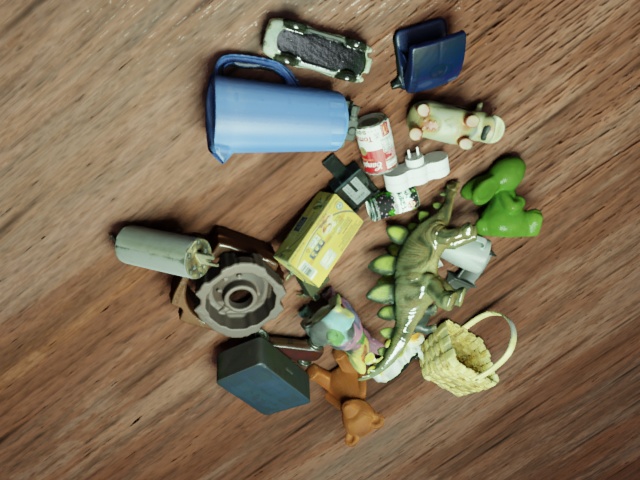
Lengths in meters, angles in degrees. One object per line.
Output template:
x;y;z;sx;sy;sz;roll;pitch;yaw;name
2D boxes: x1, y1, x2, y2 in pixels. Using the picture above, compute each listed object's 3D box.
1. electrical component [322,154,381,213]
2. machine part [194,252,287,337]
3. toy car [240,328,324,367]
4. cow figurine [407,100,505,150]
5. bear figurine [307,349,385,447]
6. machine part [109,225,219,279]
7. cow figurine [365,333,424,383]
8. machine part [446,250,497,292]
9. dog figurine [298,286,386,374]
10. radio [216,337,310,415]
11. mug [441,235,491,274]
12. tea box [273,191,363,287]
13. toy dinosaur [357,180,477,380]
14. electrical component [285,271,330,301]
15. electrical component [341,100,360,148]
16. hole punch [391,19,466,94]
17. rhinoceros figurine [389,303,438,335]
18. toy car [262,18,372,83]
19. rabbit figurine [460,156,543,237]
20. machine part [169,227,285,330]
0.058;-0.120;1.084;0.075;0.048;0.119;-39;123;7;electrical component
-0.156;0.106;1.046;0.179;0.056;0.179;-7;121;-12;machine part
-0.088;0.246;1.246;0.202;0.053;0.089;11;136;-19;toy car
0.266;-0.226;1.052;0.195;0.127;0.085;8;116;-4;cow figurine
0.062;0.372;1.275;0.120;0.196;0.131;-35;121;9;bear figurine
-0.292;0.021;0.997;0.243;0.079;0.079;9;124;23;machine part
0.201;0.294;1.345;0.167;0.068;0.098;-36;127;10;cow figurine
0.357;0.071;1.282;0.084;0.039;0.139;28;110;-22;machine part
0.063;0.218;1.206;0.108;0.192;0.219;-43;106;3;dog figurine
-0.128;0.316;1.224;0.131;0.073;0.229;-23;135;17;radio
0.320;0.019;1.198;0.107;0.081;0.109;16;158;8;mug
-0.002;-0.003;1.084;0.098;0.068;0.169;44;74;-30;tea box
0.204;0.086;1.133;0.105;0.199;0.471;34;72;-58;toy dinosaur
-0.026;0.085;1.181;0.078;0.045;0.102;-49;127;-20;electrical component
0.052;-0.214;1.019;0.021;0.063;0.094;5;118;-19;electrical component
0.204;-0.330;0.985;0.142;0.092;0.115;-21;126;-7;hole punch
0.221;0.146;1.261;0.112;0.073;0.190;-4;134;17;rhinoceros figurine
-0.001;-0.332;0.944;0.202;0.056;0.073;9;110;-21;toy car
0.391;-0.097;1.172;0.159;0.121;0.170;-1;101;-8;rabbit figurine
-0.191;0.086;1.108;0.201;0.087;0.201;21;113;-25;machine part
